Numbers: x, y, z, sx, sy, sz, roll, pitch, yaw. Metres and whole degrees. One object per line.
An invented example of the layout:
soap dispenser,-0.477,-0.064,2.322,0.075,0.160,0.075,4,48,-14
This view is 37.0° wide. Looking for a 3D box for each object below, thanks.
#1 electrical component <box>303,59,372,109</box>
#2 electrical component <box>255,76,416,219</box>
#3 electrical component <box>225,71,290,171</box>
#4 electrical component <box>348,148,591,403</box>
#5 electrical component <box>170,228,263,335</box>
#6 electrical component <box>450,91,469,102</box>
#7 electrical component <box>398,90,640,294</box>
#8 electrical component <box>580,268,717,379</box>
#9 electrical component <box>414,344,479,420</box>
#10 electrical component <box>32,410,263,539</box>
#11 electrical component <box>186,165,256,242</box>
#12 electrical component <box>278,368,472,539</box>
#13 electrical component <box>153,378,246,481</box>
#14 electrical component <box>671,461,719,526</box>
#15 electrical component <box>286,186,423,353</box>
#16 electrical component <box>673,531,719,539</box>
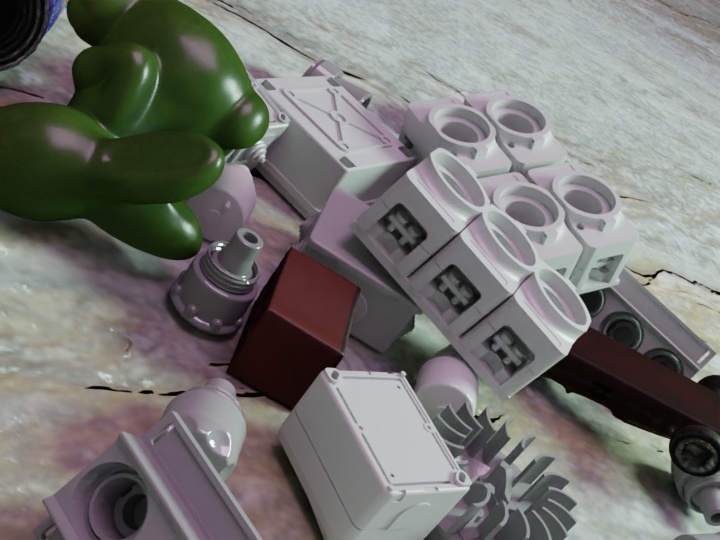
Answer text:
electrical component,-0.024,-0.151,0.937,0.055,0.045,0.045,38,29,5
electrical component,-0.030,-0.097,0.836,0.108,0.056,0.109,45,30,17
electrical component,-0.103,-0.107,0.775,0.096,0.061,0.062,51,33,13
electrical component,0.077,-0.002,0.705,0.150,0.062,0.089,49,26,1
electrical component,-0.078,0.004,0.628,0.048,0.062,0.048,26,30,-17
electrical component,0.103,-0.132,1.032,0.057,0.058,0.078,39,29,13
electrical component,0.119,-0.064,0.840,0.105,0.060,0.186,-12,50,-27
electrical component,0.212,0.053,0.863,0.121,0.078,0.063,46,8,17
electrical component,0.057,0.073,0.692,0.040,0.040,0.078,33,29,-6
electrical component,-0.068,0.131,0.439,0.121,0.079,0.063,50,3,25
electrical component,-0.089,-0.050,0.719,0.040,0.040,0.078,32,29,-8
electrical component,0.001,0.097,0.574,0.062,0.061,0.096,7,39,-42
electrical component,-0.078,0.078,0.538,0.043,0.043,0.062,31,28,-8
electrical component,0.250,0.155,0.775,0.043,0.043,0.062,27,31,-16
electrical component,0.000,0.000,0.731,0.100,0.048,0.099,32,29,-7
electrical component,0.235,0.191,0.708,0.065,0.044,0.044,8,39,-34
